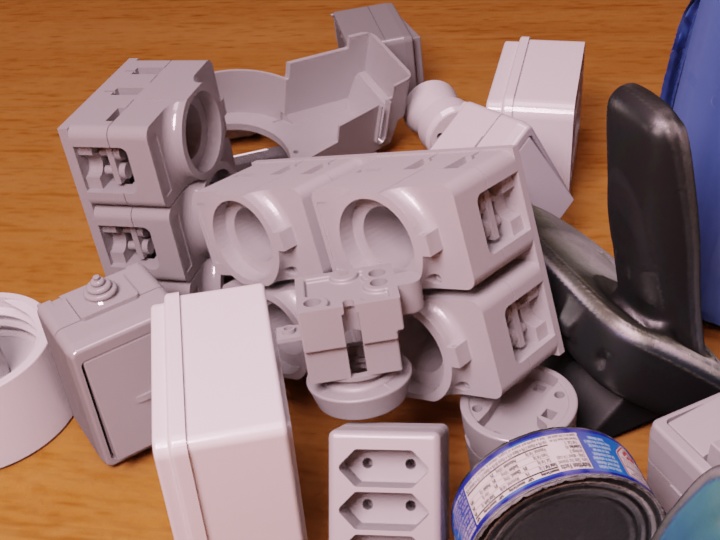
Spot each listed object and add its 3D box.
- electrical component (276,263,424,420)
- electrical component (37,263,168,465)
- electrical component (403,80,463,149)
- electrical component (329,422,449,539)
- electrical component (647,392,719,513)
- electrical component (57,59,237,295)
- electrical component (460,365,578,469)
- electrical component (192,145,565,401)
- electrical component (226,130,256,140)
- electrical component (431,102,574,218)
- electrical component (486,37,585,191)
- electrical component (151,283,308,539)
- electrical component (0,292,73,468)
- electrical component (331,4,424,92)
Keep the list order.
[{"bbox_3d":[-0.003,0.033,0.479,0.066,0.055,0.048,-9,24,-1],"label":"electrical component"},{"bbox_3d":[-0.124,0.046,0.567,0.062,0.096,0.061,-25,39,-23],"label":"electrical component"},{"bbox_3d":[0.061,-0.110,0.797,0.045,0.045,0.055,-16,36,-11],"label":"electrical component"},{"bbox_3d":[0.017,0.109,0.479,0.047,0.083,0.076,-1,-2,11],"label":"electrical component"},{"bbox_3d":[0.185,0.085,0.482,0.096,0.061,0.061,-19,37,-16],"label":"electrical component"},{"bbox_3d":[-0.109,-0.038,0.636,0.062,0.150,0.089,3,37,18],"label":"electrical component"},{"bbox_3d":[0.078,0.081,0.522,0.055,0.047,0.055,-5,35,4],"label":"electrical component"},{"bbox_3d":[0.000,0.000,0.551,0.186,0.105,0.060,3,25,45],"label":"electrical component"},{"bbox_3d":[-0.110,-0.119,0.853,0.061,0.035,0.035,-11,35,-1],"label":"electrical component"},{"bbox_3d":[0.088,-0.047,0.667,0.061,0.096,0.061,30,78,41],"label":"electrical component"},{"bbox_3d":[0.123,-0.107,0.752,0.057,0.078,0.113,5,37,13],"label":"electrical component"},{"bbox_3d":[-0.059,0.080,0.497,0.056,0.108,0.108,-9,35,-5],"label":"electrical component"},{"bbox_3d":[-0.217,0.056,0.602,0.108,0.060,0.108,-5,35,3],"label":"electrical component"},{"bbox_3d":[0.014,-0.178,0.887,0.061,0.061,0.096,-11,35,-5],"label":"electrical component"}]
